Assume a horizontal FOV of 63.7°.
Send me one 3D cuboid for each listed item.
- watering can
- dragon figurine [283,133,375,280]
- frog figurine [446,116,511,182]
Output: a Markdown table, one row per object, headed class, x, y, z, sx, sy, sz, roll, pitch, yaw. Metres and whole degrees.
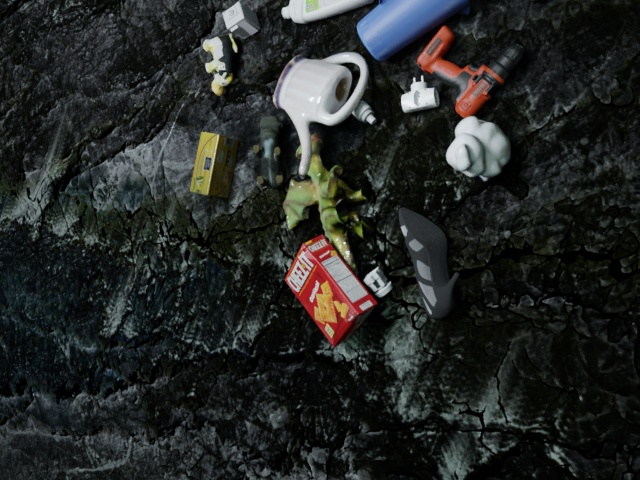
| class | x | y | z | sx | sy | sz | roll | pitch | yaw |
| --- | --- | --- | --- | --- | --- | --- | --- | --- | --- |
| watering can | -0.024 | -0.331 | 1.263 | 0.226 | 0.102 | 0.351 | 24 | 76 | 29 |
| dragon figurine | 0.004 | -0.064 | 1.280 | 0.242 | 0.122 | 0.409 | 2 | 94 | 46 |
| frog figurine | 0.323 | -0.192 | 1.062 | 0.122 | 0.159 | 0.139 | -20 | 79 | 25 |
